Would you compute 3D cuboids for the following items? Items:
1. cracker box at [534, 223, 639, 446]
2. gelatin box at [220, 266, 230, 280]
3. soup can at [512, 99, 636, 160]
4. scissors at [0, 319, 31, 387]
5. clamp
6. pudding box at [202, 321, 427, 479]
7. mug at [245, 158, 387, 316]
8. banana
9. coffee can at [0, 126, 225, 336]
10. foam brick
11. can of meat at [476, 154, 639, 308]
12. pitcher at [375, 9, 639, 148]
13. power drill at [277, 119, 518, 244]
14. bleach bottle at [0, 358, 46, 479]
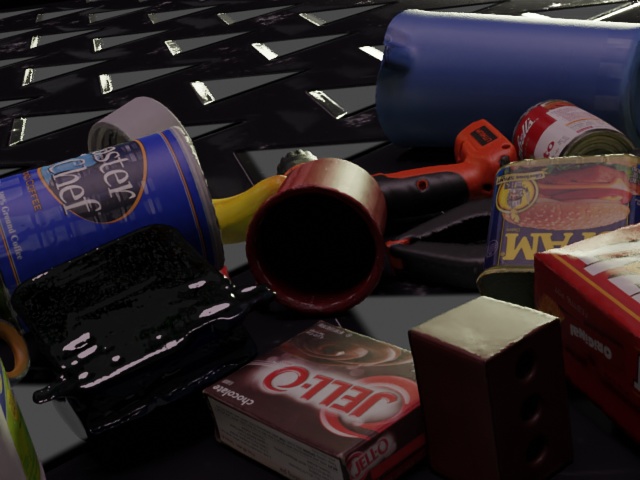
[{"bbox_3d":[0.238,0.035,0.527,0.213,0.072,0.164,-15,27,-15],"label":"cracker box"},{"bbox_3d":[-0.104,0.050,0.728,0.089,0.030,0.073,-11,20,-2],"label":"gelatin box"},{"bbox_3d":[0.199,-0.067,0.839,0.068,0.068,0.102,-12,21,-5],"label":"soup can"},{"bbox_3d":[-0.210,0.101,0.642,0.016,0.096,0.202,-34,46,17],"label":"scissors"},{"bbox_3d":[0.152,-0.009,0.742,0.210,0.036,0.164,-7,29,17],"label":"clamp"},{"bbox_3d":[0.008,0.088,0.560,0.089,0.039,0.114,-27,25,-36],"label":"pudding box"},{"bbox_3d":[-0.005,0.001,0.738,0.117,0.093,0.081,-48,8,23],"label":"mug"},{"bbox_3d":[-0.089,-0.026,0.866,0.198,0.069,0.037,7,48,41],"label":"banana"},{"bbox_3d":[-0.146,-0.007,0.707,0.140,0.103,0.103,-18,22,-14],"label":"coffee can"},{"bbox_3d":[0.082,0.074,0.507,0.052,0.078,0.051,-23,23,-32],"label":"foam brick"},{"bbox_3d":[0.152,-0.003,0.651,0.102,0.057,0.084,-1,59,24],"label":"can of meat"},{"bbox_3d":[0.186,-0.142,0.982,0.243,0.145,0.149,8,39,33],"label":"pitcher"},{"bbox_3d":[0.058,-0.048,0.874,0.187,0.057,0.184,-14,25,-3],"label":"power drill"},{"bbox_3d":[-0.189,0.032,0.498,0.068,0.251,0.103,-15,21,-13],"label":"bleach bottle"}]
